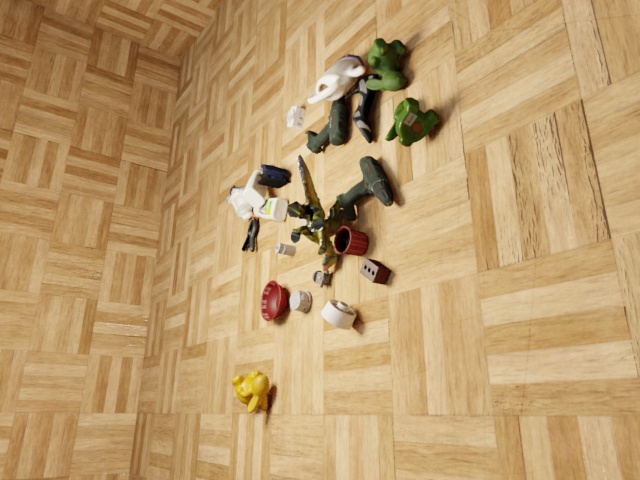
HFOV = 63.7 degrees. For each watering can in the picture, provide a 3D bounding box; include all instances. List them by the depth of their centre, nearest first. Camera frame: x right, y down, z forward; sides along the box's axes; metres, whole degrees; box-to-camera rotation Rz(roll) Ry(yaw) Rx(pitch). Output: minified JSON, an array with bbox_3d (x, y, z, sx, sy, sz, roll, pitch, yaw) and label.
[{"bbox_3d":[0.089,-0.586,1.846,0.345,0.103,0.228,-13,33,52],"label":"watering can"}]

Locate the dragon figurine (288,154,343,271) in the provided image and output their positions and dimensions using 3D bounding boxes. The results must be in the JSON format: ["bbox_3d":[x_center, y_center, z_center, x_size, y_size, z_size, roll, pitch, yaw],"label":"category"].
[{"bbox_3d":[0.005,-0.087,1.733,0.122,0.407,0.245,1,10,26],"label":"dragon figurine"}]

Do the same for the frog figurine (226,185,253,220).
[{"bbox_3d":[-0.361,-0.176,2.465,0.161,0.135,0.123,44,21,14],"label":"frog figurine"}]
